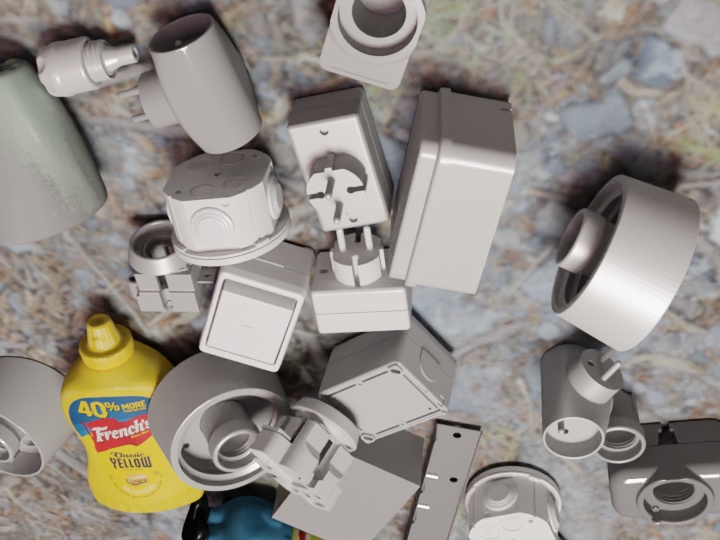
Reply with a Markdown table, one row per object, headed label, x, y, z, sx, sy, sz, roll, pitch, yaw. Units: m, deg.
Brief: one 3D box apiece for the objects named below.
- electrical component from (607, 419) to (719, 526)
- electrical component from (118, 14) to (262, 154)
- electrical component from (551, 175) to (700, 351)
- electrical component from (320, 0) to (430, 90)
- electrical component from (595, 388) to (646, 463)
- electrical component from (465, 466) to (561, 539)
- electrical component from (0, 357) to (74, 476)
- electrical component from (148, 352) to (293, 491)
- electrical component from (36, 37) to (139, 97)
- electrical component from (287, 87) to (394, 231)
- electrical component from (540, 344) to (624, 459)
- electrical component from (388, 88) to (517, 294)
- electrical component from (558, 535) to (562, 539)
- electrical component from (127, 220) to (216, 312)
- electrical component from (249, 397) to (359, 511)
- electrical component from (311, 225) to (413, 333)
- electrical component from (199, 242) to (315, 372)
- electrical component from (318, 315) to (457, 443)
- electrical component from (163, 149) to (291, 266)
| label | x | y | z | sx | sy | sz | roll | pitch | yaw |
| --- | --- | --- | --- | --- | --- | --- | --- | --- | --- |
| electrical component | 0.242 | 0.158 | 0.838 | 0.095 | 0.059 | 0.053 | -7 | 127 | 13 |
| electrical component | -0.113 | -0.112 | 0.677 | 0.079 | 0.044 | 0.077 | -13 | 129 | 15 |
| electrical component | 0.161 | -0.009 | 0.688 | 0.060 | 0.108 | 0.108 | 24 | 128 | -4 |
| electrical component | 0.013 | -0.156 | 0.620 | 0.050 | 0.055 | 0.089 | 16 | 129 | -5 |
| electrical component | 0.195 | 0.117 | 0.820 | 0.040 | 0.046 | 0.040 | 4 | 129 | 5 |
| electrical component | 0.128 | 0.206 | 0.897 | 0.080 | 0.051 | 0.080 | 4 | 129 | 5 |
| electrical component | -0.289 | 0.122 | 0.892 | 0.099 | 0.064 | 0.099 | 13 | 136 | 13 |
| electrical component | -0.102 | 0.120 | 0.823 | 0.108 | 0.060 | 0.108 | -14 | 127 | -20 |
| electrical component | -0.170 | -0.131 | 0.679 | 0.061 | 0.035 | 0.035 | -10 | 127 | 12 |
| electrical component | -0.013 | -0.060 | 0.687 | 0.047 | 0.075 | 0.083 | -9 | 127 | 14 |
| electrical component | 0.164 | 0.084 | 0.778 | 0.044 | 0.077 | 0.079 | 26 | 127 | -13 |
| electrical component | 0.056 | -0.050 | 0.685 | 0.057 | 0.078 | 0.113 | 10 | 129 | -4 |
| electrical component | 0.132 | 0.279 | 0.938 | 0.113 | 0.078 | 0.057 | -28 | 118 | 26 |
| electrical component | -0.138 | -0.002 | 0.770 | 0.066 | 0.048 | 0.055 | 0 | 136 | 7 |
| electrical component | -0.037 | 0.132 | 0.796 | 0.058 | 0.057 | 0.078 | 0 | 140 | 52 |
| electrical component | 0.000 | 0.000 | 0.751 | 0.066 | 0.047 | 0.076 | -3 | 129 | 8 |
| electrical component | -0.077 | 0.029 | 0.776 | 0.062 | 0.061 | 0.096 | 17 | 129 | -6 |
| electrical component | 0.017 | 0.082 | 0.811 | 0.096 | 0.061 | 0.061 | -26 | 120 | 35 |
| electrical component | -0.089 | -0.042 | 0.711 | 0.080 | 0.080 | 0.051 | -4 | 123 | 10 |
